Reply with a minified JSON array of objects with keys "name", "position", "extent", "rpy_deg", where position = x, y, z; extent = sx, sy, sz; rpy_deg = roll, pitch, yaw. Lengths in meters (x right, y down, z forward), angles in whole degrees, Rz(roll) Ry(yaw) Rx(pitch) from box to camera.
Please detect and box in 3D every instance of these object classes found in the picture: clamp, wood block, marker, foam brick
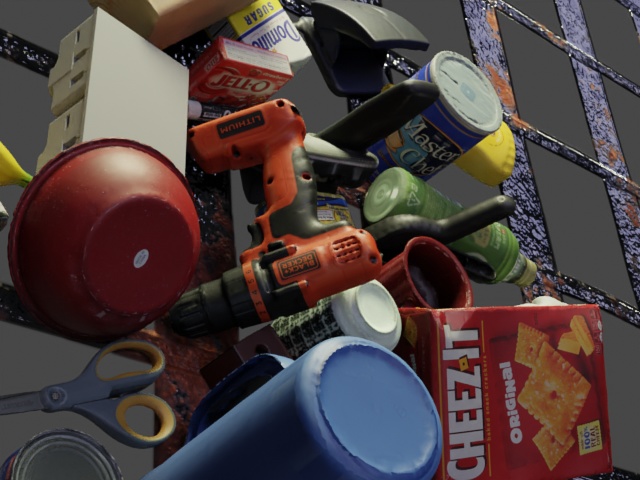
[{"name":"clamp","position":[0.117,-0.002,1.087],"extent":[0.171,0.120,0.039],"rpy_deg":[1,40,-16]},{"name":"wood block","position":[-0.115,-0.267,1.036],"extent":[0.205,0.091,0.090],"rpy_deg":[-35,87,-32]},{"name":"marker","position":[-0.088,-0.123,1.060],"extent":[0.120,0.020,0.020],"rpy_deg":[3,60,-44]},{"name":"foam brick","position":[-0.051,0.121,0.886],"extent":[0.052,0.051,0.078],"rpy_deg":[-27,83,-51]}]

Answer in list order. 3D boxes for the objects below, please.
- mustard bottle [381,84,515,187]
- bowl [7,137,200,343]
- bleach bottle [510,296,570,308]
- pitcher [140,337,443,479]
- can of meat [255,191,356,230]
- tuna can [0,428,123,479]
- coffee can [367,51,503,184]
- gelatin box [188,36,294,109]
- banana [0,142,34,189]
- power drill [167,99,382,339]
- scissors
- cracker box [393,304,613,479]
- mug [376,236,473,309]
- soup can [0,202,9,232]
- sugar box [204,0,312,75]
[{"name":"mustard bottle","position":[0.149,-0.139,1.280],"extent":[0.191,0.058,0.096],"rpy_deg":[24,49,-31]},{"name":"bowl","position":[-0.148,0.006,0.802],"extent":[0.161,0.055,0.162],"rpy_deg":[-11,109,-35]},{"name":"bleach bottle","position":[0.214,0.111,1.154],"extent":[0.250,0.068,0.102],"rpy_deg":[-24,82,-53]},{"name":"pitcher","position":[-0.031,0.158,0.726],"extent":[0.149,0.243,0.144],"rpy_deg":[49,40,5]},{"name":"can of meat","position":[-0.007,0.001,1.018],"extent":[0.101,0.058,0.084],"rpy_deg":[6,56,-43]},{"name":"tuna can","position":[-0.179,0.175,0.731],"extent":[0.086,0.034,0.086],"rpy_deg":[26,46,-30]},{"name":"coffee can","position":[0.114,-0.124,1.165],"extent":[0.102,0.141,0.103],"rpy_deg":[26,46,-30]},{"name":"gelatin box","position":[-0.083,-0.159,1.048],"extent":[0.089,0.073,0.030],"rpy_deg":[7,58,-42]},{"name":"banana","position":[-0.292,-0.116,0.840],"extent":[0.198,0.037,0.069],"rpy_deg":[60,9,3]},{"name":"power drill","position":[-0.057,-0.018,0.914],"extent":[0.057,0.184,0.188],"rpy_deg":[73,-1,-65]},{"name":"scissors","position":[-0.180,0.130,0.778],"extent":[0.201,0.016,0.096],"rpy_deg":[-24,80,-51]},{"name":"cracker box","position":[0.170,0.142,0.984],"extent":[0.213,0.072,0.164],"rpy_deg":[1,84,-32]},{"name":"mug","position":[0.085,0.061,1.044],"extent":[0.093,0.082,0.117],"rpy_deg":[49,39,-5]},{"name":"soup can","position":[-0.279,-0.041,0.767],"extent":[0.102,0.069,0.068],"rpy_deg":[56,39,4]},{"name":"sugar box","position":[-0.089,-0.249,1.133],"extent":[0.093,0.048,0.176],"rpy_deg":[-28,81,-49]}]
